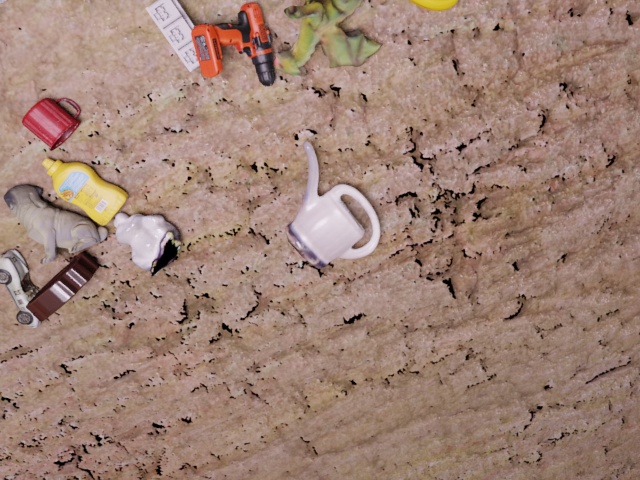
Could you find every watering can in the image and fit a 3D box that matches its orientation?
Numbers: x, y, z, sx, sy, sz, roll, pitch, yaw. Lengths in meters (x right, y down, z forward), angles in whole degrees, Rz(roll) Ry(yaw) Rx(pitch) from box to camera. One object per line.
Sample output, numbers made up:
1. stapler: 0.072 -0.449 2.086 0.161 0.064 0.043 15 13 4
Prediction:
1. watering can: 0.004 -0.066 1.306 0.224 0.105 0.343 -40 113 5

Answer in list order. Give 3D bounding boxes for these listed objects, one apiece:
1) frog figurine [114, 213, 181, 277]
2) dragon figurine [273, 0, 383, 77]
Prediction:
1. frog figurine: -0.428 -0.002 1.262 0.160 0.124 0.135 28 115 17
2. dragon figurine: 0.061 -0.501 1.153 0.408 0.125 0.238 -26 141 10
